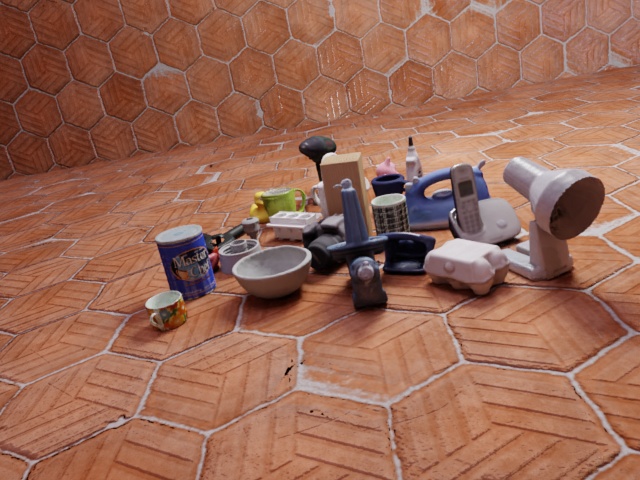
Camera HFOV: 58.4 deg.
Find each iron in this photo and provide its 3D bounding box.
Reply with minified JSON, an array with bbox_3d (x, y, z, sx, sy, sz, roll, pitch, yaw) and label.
[{"bbox_3d":[0.291,-0.109,1.389,0.258,0.141,0.118,-9,20,4],"label":"iron"}]

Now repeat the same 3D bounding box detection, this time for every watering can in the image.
[{"bbox_3d":[0.050,-0.135,1.508,0.172,0.194,0.101,-5,21,14],"label":"watering can"}]

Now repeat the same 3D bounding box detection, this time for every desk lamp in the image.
[{"bbox_3d":[0.401,-0.039,1.035,0.118,0.214,0.202,-17,21,-18],"label":"desk lamp"}]

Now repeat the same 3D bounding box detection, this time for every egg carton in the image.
[{"bbox_3d":[0.272,0.048,1.075,0.107,0.069,0.149,-26,25,-35],"label":"egg carton"}]

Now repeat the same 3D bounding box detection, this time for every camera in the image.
[{"bbox_3d":[0.012,0.005,1.284,0.142,0.101,0.137,3,24,33],"label":"camera"}]

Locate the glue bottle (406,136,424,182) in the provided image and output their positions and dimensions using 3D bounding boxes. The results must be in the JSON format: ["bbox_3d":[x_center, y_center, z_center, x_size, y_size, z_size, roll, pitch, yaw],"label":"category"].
[{"bbox_3d":[0.267,-0.212,1.638,0.037,0.173,0.078,-1,22,26],"label":"glue bottle"}]

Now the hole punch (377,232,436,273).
[{"bbox_3d":[0.180,0.012,1.191,0.108,0.091,0.101,0,23,28],"label":"hole punch"}]

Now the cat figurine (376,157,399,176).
[{"bbox_3d":[0.196,-0.182,1.675,0.067,0.118,0.128,-6,20,14],"label":"cat figurine"}]

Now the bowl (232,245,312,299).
[{"bbox_3d":[-0.093,0.076,1.183,0.167,0.075,0.167,-9,20,4],"label":"bowl"}]

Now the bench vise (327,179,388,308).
[{"bbox_3d":[0.082,0.001,1.080,0.122,0.220,0.207,-17,21,-16],"label":"bench vise"}]

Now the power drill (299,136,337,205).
[{"bbox_3d":[0.003,-0.219,1.740,0.075,0.209,0.230,-4,21,19],"label":"power drill"}]

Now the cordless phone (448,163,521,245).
[{"bbox_3d":[0.344,-0.080,1.218,0.148,0.185,0.094,-16,21,-15],"label":"cordless phone"}]

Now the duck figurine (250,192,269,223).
[{"bbox_3d":[-0.171,-0.101,1.690,0.078,0.086,0.104,-26,25,-37],"label":"duck figurine"}]

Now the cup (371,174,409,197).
[{"bbox_3d":[0.199,-0.123,1.546,0.117,0.095,0.092,10,28,44],"label":"cup"}]

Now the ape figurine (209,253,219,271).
[{"bbox_3d":[-0.287,0.037,1.364,0.077,0.092,0.076,4,25,35],"label":"ape figurine"}]
